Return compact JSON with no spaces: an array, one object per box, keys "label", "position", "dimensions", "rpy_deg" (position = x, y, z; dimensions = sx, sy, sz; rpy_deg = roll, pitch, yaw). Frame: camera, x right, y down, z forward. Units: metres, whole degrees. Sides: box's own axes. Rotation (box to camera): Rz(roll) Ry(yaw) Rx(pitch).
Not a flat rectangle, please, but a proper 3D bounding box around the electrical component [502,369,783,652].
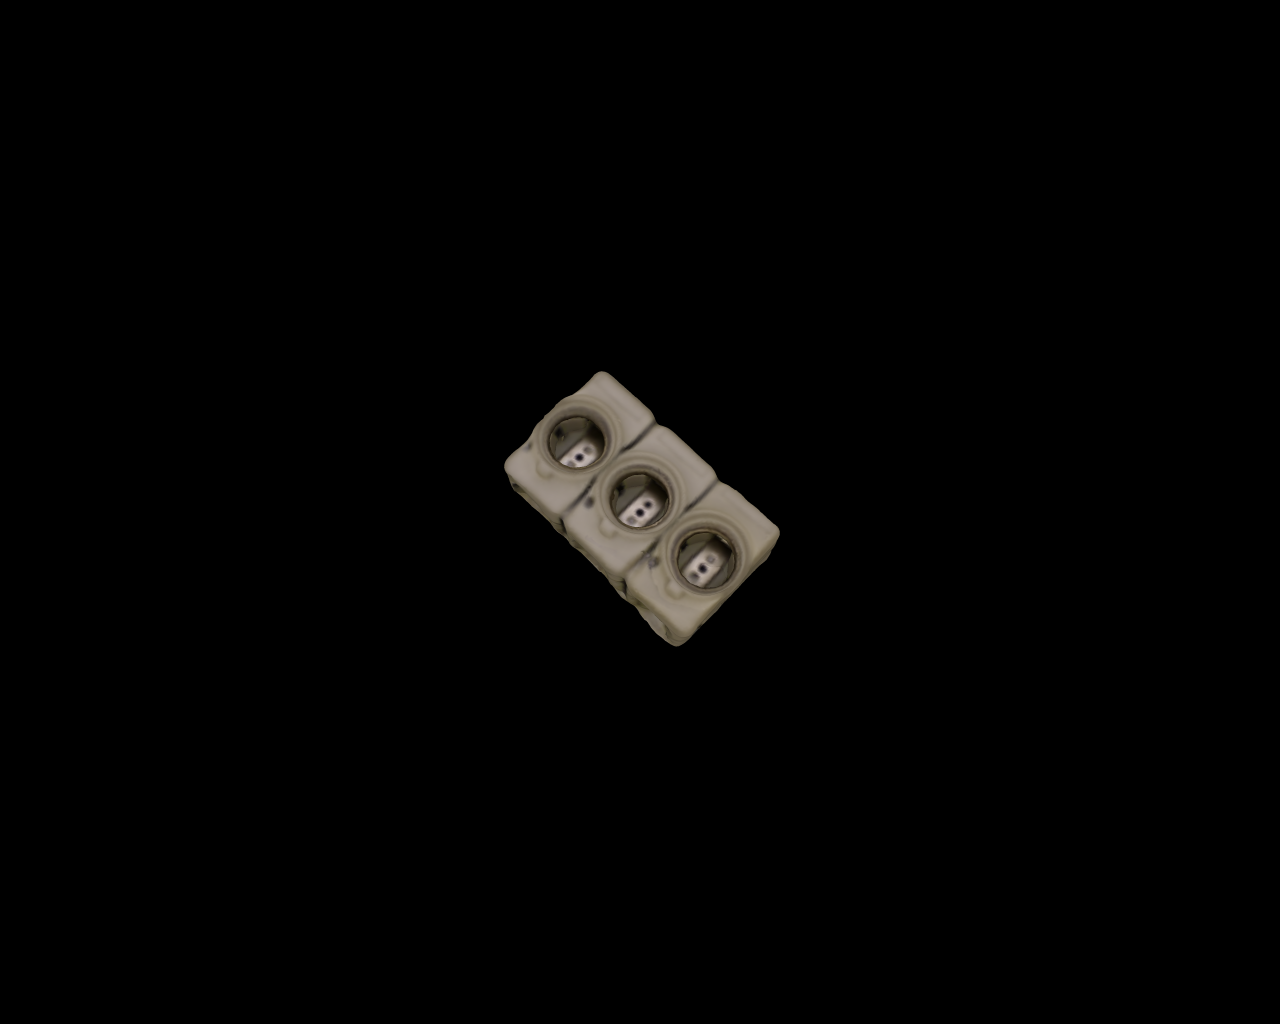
[{"label":"electrical component","position":[0.001,-0.003,0.650],"dimensions":[0.150,0.089,0.061],"rpy_deg":[43,-12,11]}]
